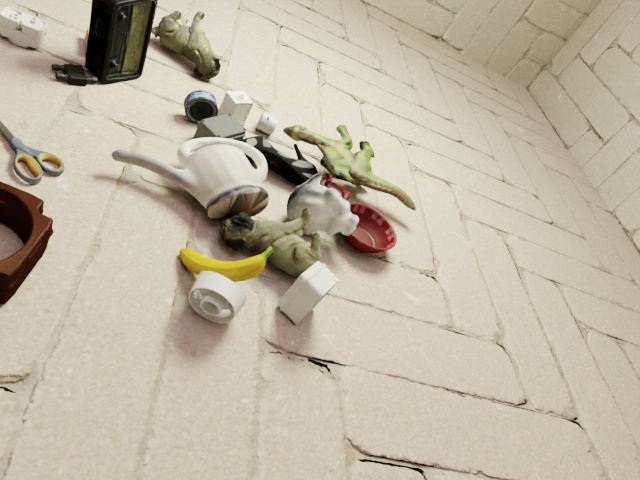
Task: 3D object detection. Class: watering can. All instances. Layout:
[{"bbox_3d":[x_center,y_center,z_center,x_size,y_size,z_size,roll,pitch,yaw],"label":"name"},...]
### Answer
[{"bbox_3d":[-0.252,-0.136,1.126,0.350,0.228,0.102,-14,-31,-39],"label":"watering can"}]

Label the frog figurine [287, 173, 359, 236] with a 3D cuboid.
[{"bbox_3d":[0.004,-0.061,1.203,0.135,0.161,0.123,-48,-15,23],"label":"frog figurine"}]

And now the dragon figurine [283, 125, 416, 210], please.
[{"bbox_3d":[0.077,-0.190,1.378,0.412,0.120,0.246,38,28,9],"label":"dragon figurine"}]
